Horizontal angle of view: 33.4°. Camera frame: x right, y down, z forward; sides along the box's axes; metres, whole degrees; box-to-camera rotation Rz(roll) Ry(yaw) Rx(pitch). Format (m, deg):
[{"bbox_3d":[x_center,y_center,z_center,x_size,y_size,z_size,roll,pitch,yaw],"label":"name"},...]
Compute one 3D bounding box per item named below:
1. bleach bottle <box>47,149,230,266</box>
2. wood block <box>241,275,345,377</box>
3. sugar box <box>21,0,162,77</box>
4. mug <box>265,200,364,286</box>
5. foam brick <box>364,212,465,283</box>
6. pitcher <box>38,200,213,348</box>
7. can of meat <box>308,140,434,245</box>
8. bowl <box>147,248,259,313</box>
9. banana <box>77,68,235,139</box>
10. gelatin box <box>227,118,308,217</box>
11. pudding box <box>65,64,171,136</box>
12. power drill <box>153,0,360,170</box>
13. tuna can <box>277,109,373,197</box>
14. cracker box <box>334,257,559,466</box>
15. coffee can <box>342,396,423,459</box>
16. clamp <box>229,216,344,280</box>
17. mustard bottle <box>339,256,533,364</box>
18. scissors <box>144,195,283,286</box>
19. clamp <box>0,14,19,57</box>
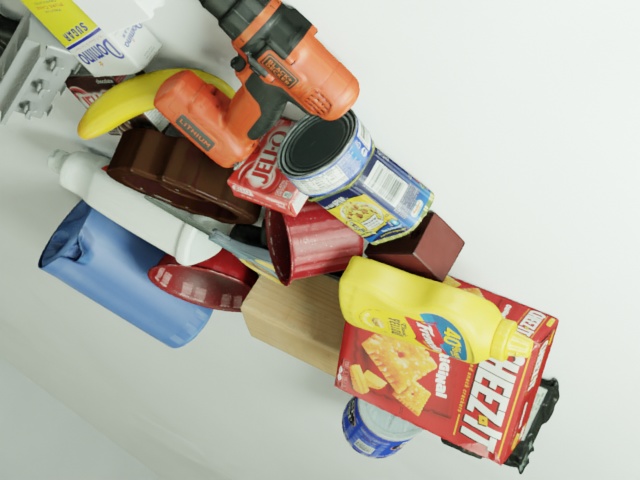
[{"bbox_3d":[-0.239,-0.052,1.329,0.251,0.068,0.102,25,-161,19],"label":"bleach bottle"},{"bbox_3d":[0.016,0.109,1.331,0.206,0.090,0.090,24,156,19],"label":"wood block"},{"bbox_3d":[-0.243,-0.233,1.032,0.094,0.048,0.176,5,144,47],"label":"sugar box"},{"bbox_3d":[-0.007,0.001,1.117,0.117,0.081,0.093,108,148,-58],"label":"mug"},{"bbox_3d":[0.095,0.008,1.078,0.051,0.053,0.078,44,154,-28],"label":"foam brick"},{"bbox_3d":[-0.273,0.046,1.545,0.242,0.149,0.145,39,141,-23],"label":"pitcher"},{"bbox_3d":[0.049,-0.043,1.030,0.084,0.057,0.102,37,157,-17],"label":"can of meat"},{"bbox_3d":[-0.144,0.042,1.413,0.162,0.055,0.162,12,159,4],"label":"bowl"},{"bbox_3d":[-0.160,-0.137,1.072,0.198,0.069,0.037,2,179,20],"label":"banana"},{"bbox_3d":[-0.036,-0.073,1.036,0.073,0.089,0.030,21,155,25],"label":"gelatin box"},{"bbox_3d":[-0.219,-0.156,1.162,0.114,0.039,0.090,5,144,47],"label":"pudding box"},{"bbox_3d":[-0.077,-0.151,0.943,0.184,0.057,0.188,43,146,-11],"label":"power drill"},{"bbox_3d":[0.005,-0.081,0.973,0.086,0.086,0.033,8,149,45],"label":"tuna can"},{"bbox_3d":[0.129,0.124,1.153,0.214,0.072,0.164,23,122,22],"label":"cracker box"},{"bbox_3d":[0.091,0.241,1.484,0.103,0.102,0.140,30,157,4],"label":"coffee can"},{"bbox_3d":[-0.038,0.014,1.267,0.164,0.036,0.210,29,166,-25],"label":"clamp"},{"bbox_3d":[0.116,0.077,1.051,0.192,0.058,0.096,17,149,22],"label":"mustard bottle"},{"bbox_3d":[-0.101,0.001,1.217,0.201,0.016,0.096,35,162,-30],"label":"scissors"},{"bbox_3d":[-0.355,-0.231,1.186,0.171,0.039,0.120,23,157,2],"label":"clamp"}]
